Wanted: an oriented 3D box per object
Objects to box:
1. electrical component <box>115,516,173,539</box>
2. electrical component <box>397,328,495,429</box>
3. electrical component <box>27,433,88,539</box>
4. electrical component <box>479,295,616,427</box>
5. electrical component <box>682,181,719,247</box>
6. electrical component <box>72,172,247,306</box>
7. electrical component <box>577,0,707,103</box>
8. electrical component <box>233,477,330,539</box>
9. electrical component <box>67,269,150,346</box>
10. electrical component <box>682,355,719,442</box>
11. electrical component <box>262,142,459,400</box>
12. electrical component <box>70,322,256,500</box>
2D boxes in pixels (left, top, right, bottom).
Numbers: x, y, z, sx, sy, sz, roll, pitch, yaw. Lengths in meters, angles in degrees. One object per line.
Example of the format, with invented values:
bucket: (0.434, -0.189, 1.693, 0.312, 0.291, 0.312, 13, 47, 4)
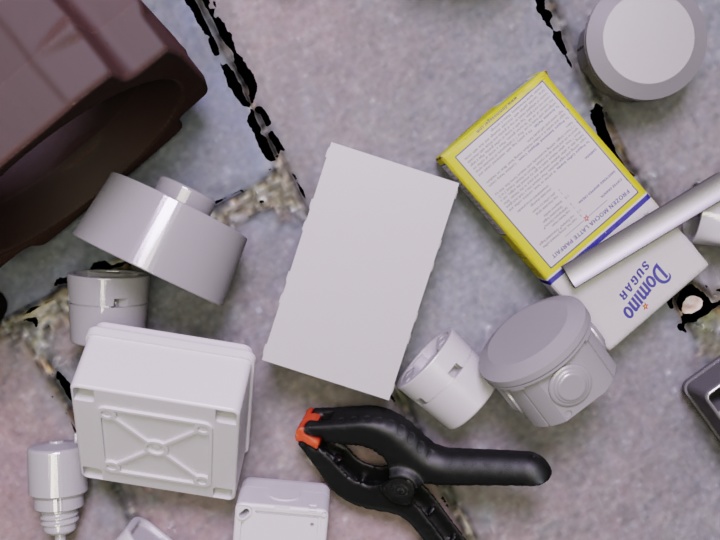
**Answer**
electrical component: (-0.140, 0.226, 0.741, 0.095, 0.053, 0.059, 40, 92, -2)
electrical component: (0.061, 0.076, 0.738, 0.047, 0.055, 0.055, 43, 91, -5)
electrical component: (-0.209, 0.153, 0.745, 0.040, 0.040, 0.078, -1, 93, 0)
electrical component: (0.123, 0.059, 0.705, 0.080, 0.080, 0.051, -38, 110, 1)
electrical component: (0.268, -0.053, 0.738, 0.077, 0.044, 0.079, 6, 92, 0)
electrical component: (-0.126, -0.026, 0.708, 0.108, 0.108, 0.060, 26, 86, -1)
electrical component: (0.189, -0.153, 0.731, 0.080, 0.051, 0.080, 0, 92, 0)
electrical component: (-0.055, 0.196, 0.741, 0.062, 0.061, 0.096, 5, 100, -1)
electrical component: (-0.172, 0.026, 0.734, 0.055, 0.055, 0.047, 2, 96, 0)
electrical component: (0.300, 0.093, 0.738, 0.109, 0.056, 0.108, -36, 92, 1)
electrical component: (0.000, 0.000, 0.730, 0.089, 0.061, 0.150, 18, 92, -1)
electrical component: (-0.128, 0.095, 0.708, 0.109, 0.056, 0.108, 9, 137, -1)
